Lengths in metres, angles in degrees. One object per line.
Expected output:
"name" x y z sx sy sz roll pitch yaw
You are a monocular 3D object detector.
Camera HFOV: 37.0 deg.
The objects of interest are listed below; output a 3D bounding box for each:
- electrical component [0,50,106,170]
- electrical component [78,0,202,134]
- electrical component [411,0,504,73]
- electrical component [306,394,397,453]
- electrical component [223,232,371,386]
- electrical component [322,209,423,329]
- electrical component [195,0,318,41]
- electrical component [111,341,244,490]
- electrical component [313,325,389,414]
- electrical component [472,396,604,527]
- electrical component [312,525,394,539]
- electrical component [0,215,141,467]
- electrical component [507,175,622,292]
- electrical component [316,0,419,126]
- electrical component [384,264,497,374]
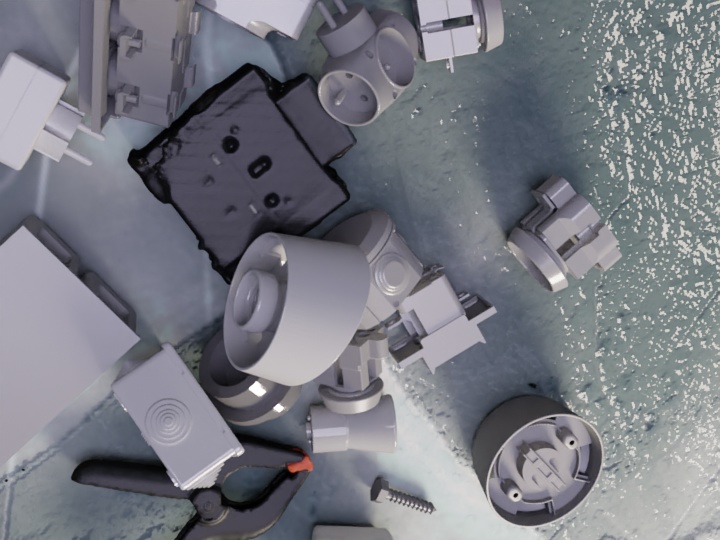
"electrical component" -0.206 -0.096 0.703 0.077 0.047 0.065 28 97 -16
"electrical component" -0.134 -0.151 0.659 0.063 0.078 0.121 15 131 0
"electrical component" 0.068 -0.171 0.742 0.055 0.048 0.066 -10 105 -1
"electrical component" -0.008 0.116 0.799 0.065 0.044 0.044 -4 104 -6
"electrical component" -0.044 0.024 0.691 0.064 0.099 0.099 15 100 -29
"electrical component" 0.000 0.000 0.752 0.080 0.080 0.051 -41 113 1
"electrical component" -0.074 -0.189 0.705 0.089 0.050 0.055 26 96 -16
"electrical component" -0.126 0.102 0.731 0.048 0.099 0.099 -35 87 -14
"electrical component" -0.008 0.070 0.780 0.066 0.048 0.055 6 114 28
"electrical component" 0.135 0.146 0.822 0.099 0.064 0.099 -3 104 -11
"electrical component" -0.009 0.247 0.819 0.062 0.061 0.096 5 102 -13
"electrical component" -0.254 0.064 0.726 0.186 0.060 0.105 -42 107 1
"electrical component" 0.145 -0.021 0.787 0.057 0.058 0.078 -41 108 -2
"electrical component" -0.003 -0.148 0.709 0.044 0.077 0.079 -13 124 37
"electrical component" 0.054 0.034 0.790 0.081 0.042 0.063 -30 106 -4
